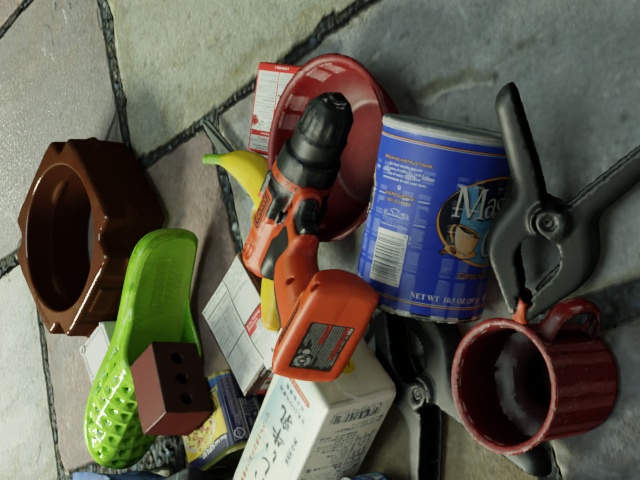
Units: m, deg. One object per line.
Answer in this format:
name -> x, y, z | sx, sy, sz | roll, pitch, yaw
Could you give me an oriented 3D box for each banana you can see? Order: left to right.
banana -> -0.049, -0.013, 0.990 | 0.070, 0.037, 0.198 | -33, 61, 22

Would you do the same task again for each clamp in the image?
clamp -> 0.088, 0.132, 0.861 | 0.165, 0.036, 0.210 | -54, 50, 40
clamp -> 0.156, -0.025, 0.752 | 0.120, 0.039, 0.172 | 30, 114, 17

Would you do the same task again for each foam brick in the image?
foam brick -> -0.146, 0.146, 1.043 | 0.051, 0.052, 0.078 | -45, 52, 39

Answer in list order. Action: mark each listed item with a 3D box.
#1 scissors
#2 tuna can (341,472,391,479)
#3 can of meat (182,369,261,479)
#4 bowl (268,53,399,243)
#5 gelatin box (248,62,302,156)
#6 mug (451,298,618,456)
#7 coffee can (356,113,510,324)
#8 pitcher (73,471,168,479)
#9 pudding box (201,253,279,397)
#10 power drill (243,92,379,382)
scissors -> -0.061, -0.069, 1.057 | 0.096, 0.016, 0.202 | -45, 57, 37
tuna can -> 0.043, 0.239, 0.893 | 0.086, 0.033, 0.086 | 173, 90, -69
can of meat -> -0.097, 0.187, 1.064 | 0.102, 0.057, 0.084 | -43, 56, 40
bowl -> 0.023, -0.078, 0.926 | 0.162, 0.055, 0.162 | -1, 89, 50
gelatin box -> -0.031, -0.121, 1.011 | 0.073, 0.030, 0.089 | 16, 102, 47
mug -> 0.157, 0.089, 0.743 | 0.093, 0.081, 0.117 | 44, 122, 41
coffee can -> 0.087, -0.018, 0.813 | 0.103, 0.102, 0.140 | 22, 106, 48
pitcher -> -0.198, 0.362, 1.095 | 0.145, 0.149, 0.243 | -11, 68, 43
pudding box -> -0.064, 0.082, 1.041 | 0.090, 0.039, 0.113 | -57, 48, 33
power drill -> -0.005, 0.001, 0.832 | 0.187, 0.057, 0.185 | -103, 28, -48
